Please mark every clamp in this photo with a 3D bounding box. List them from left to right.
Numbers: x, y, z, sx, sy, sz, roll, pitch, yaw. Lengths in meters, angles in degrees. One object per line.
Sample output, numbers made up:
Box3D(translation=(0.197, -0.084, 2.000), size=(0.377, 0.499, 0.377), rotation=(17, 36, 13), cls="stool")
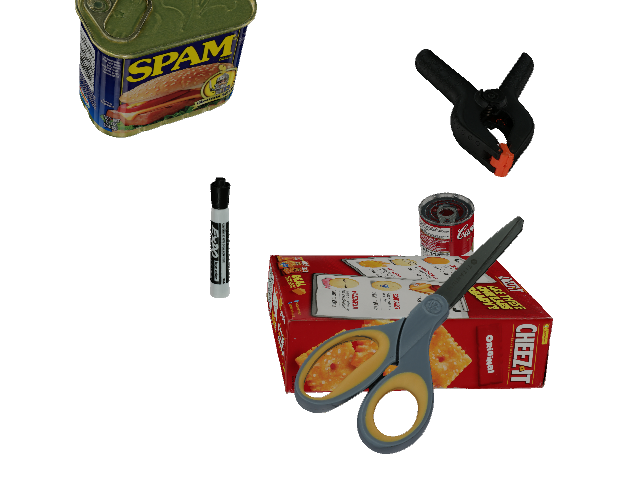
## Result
Box3D(translation=(0.151, -0.131, 1.028), size=(0.120, 0.039, 0.171), rotation=(3, 44, 3), cls="clamp")

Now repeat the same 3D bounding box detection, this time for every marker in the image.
Box3D(translation=(-0.097, -0.002, 1.024), size=(0.020, 0.121, 0.020), rotation=(2, 23, -1), cls="marker")

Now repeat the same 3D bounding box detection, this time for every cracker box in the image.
Box3D(translation=(0.067, 0.069, 0.912), size=(0.213, 0.072, 0.164), rotation=(1, 17, -8), cls="cracker box")

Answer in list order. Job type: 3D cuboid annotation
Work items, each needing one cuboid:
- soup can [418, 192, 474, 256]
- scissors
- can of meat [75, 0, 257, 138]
Box3D(translation=(0.156, 0.002, 1.325), size=(0.068, 0.102, 0.068), rotation=(-4, 35, 2), cls="soup can")
Box3D(translation=(0.078, 0.063, 0.687), size=(0.201, 0.096, 0.016), rotation=(-29, -30, -15), cls="scissors")
Box3D(translation=(-0.096, -0.115, 0.646), size=(0.102, 0.057, 0.084), rotation=(-21, -23, -23), cls="can of meat")
